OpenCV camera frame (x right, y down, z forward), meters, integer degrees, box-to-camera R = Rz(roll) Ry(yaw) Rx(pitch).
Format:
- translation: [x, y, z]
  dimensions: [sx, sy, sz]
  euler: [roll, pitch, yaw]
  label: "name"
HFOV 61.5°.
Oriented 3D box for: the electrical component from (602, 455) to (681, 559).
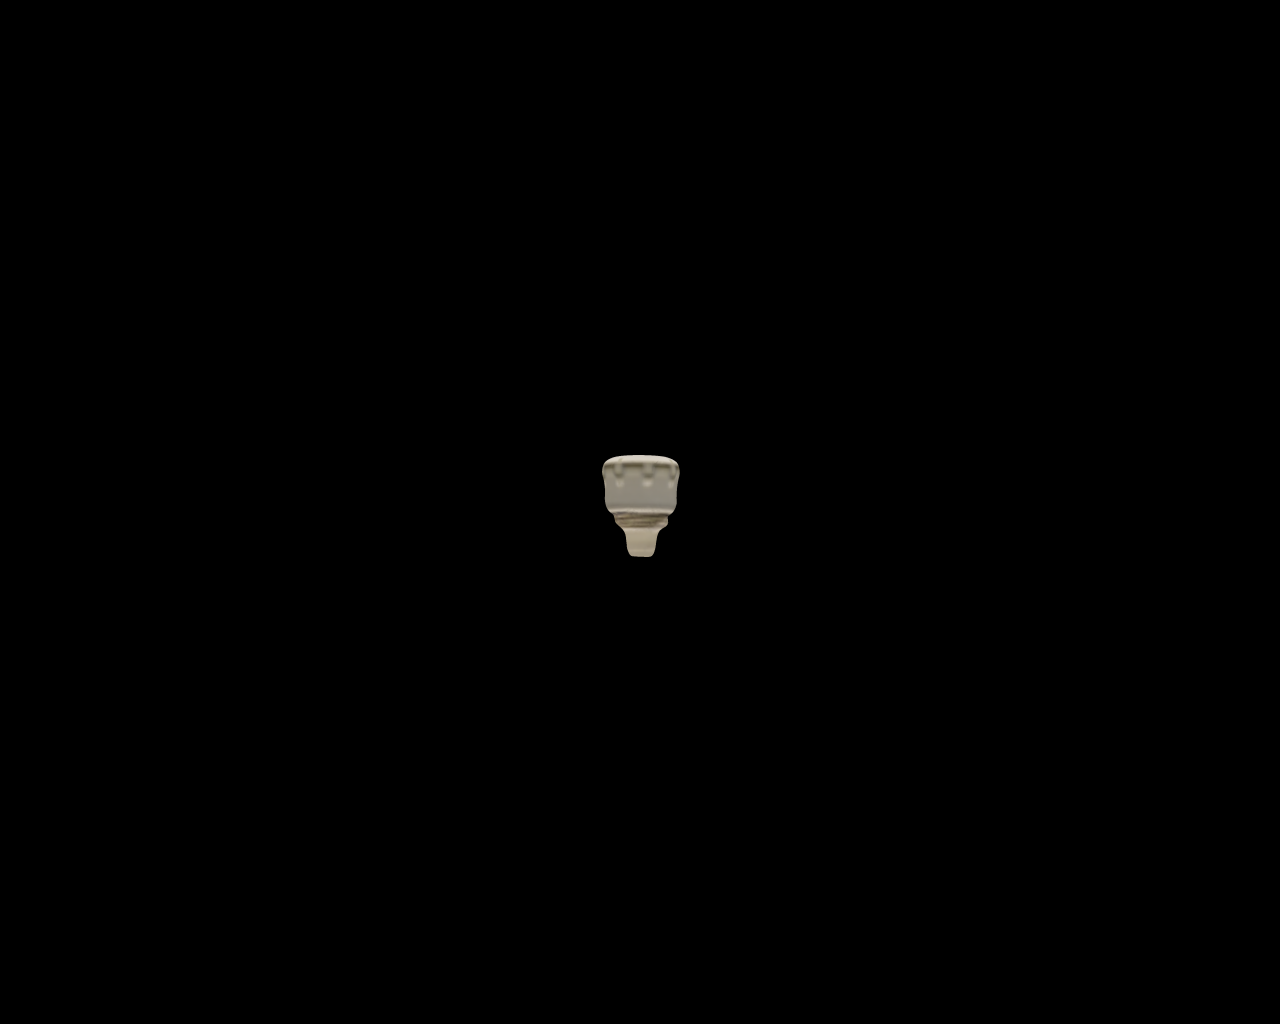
- translation: [0.001, -0.003, 0.650]
  dimensions: [0.048, 0.062, 0.048]
  euler: [0, -2, 0]
  label: "electrical component"
